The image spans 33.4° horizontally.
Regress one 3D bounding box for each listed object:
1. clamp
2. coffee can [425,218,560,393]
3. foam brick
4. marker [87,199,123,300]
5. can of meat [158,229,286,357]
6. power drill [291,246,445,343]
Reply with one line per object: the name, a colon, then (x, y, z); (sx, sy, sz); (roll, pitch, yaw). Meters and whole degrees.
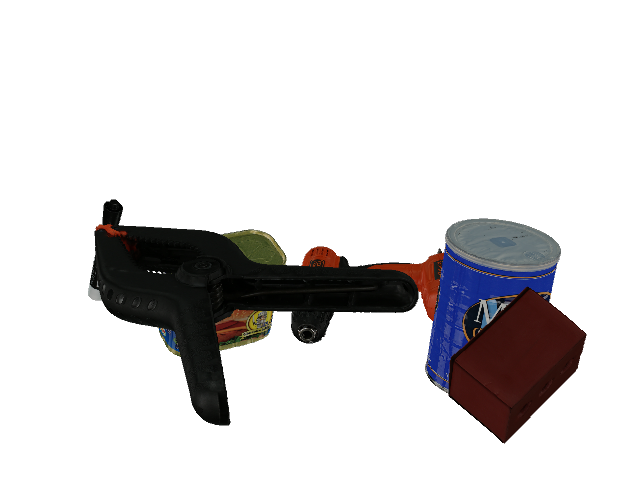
clamp: (-0.058, 0.029, 0.641); (0.164, 0.036, 0.210); (-21, 32, -35)
coffee can: (0.156, 0.063, 0.978); (0.103, 0.140, 0.103); (5, 23, -2)
foam brick: (0.127, 0.081, 0.696); (0.051, 0.078, 0.053); (38, -24, 28)
marker: (-0.214, 0.010, 1.062); (0.020, 0.121, 0.020); (12, 36, -9)
can of meat: (-0.085, 0.046, 0.903); (0.101, 0.084, 0.057); (-10, 41, -27)
power drill: (0.060, 0.062, 1.238); (0.187, 0.057, 0.184); (1, 28, 5)
